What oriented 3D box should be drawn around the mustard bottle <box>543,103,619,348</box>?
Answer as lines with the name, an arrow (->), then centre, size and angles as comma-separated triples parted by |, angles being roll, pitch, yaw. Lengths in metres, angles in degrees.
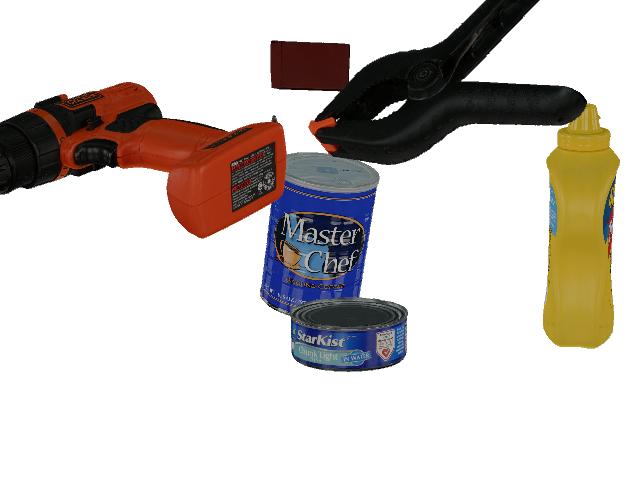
mustard bottle -> 0.212, -0.016, 0.871 | 0.058, 0.192, 0.096 | 2, 18, 16

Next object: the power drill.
power drill -> -0.132, -0.056, 0.721 | 0.188, 0.057, 0.184 | 17, 32, 30

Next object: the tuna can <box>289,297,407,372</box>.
tuna can -> 0.020, 0.067, 0.775 | 0.086, 0.034, 0.086 | -1, 11, 0

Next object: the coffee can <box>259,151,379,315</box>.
coffee can -> -0.002, -0.006, 1.061 | 0.103, 0.140, 0.103 | 7, 21, -3

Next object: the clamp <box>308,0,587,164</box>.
clamp -> 0.077, -0.087, 0.650 | 0.172, 0.120, 0.039 | -30, -48, 15

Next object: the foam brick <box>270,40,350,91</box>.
foam brick -> -0.012, -0.188, 1.149 | 0.078, 0.051, 0.053 | 0, 11, -14
